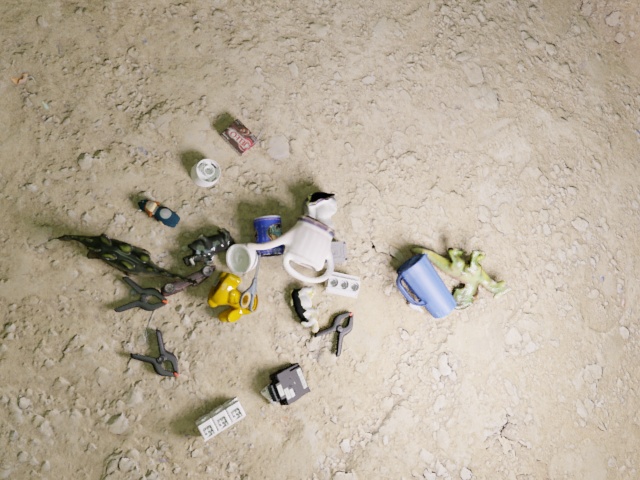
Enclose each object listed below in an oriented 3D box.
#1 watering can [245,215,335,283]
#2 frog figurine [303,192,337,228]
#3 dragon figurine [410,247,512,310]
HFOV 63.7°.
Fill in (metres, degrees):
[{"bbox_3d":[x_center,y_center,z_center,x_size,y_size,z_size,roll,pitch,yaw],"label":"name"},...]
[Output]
[{"bbox_3d":[-0.078,0.012,1.814,0.345,0.103,0.227,29,71,-26],"label":"watering can"},{"bbox_3d":[0.006,-0.098,1.955,0.139,0.124,0.156,-30,125,-27],"label":"frog figurine"},{"bbox_3d":[0.553,0.156,2.043,0.410,0.121,0.244,4,84,0],"label":"dragon figurine"}]
